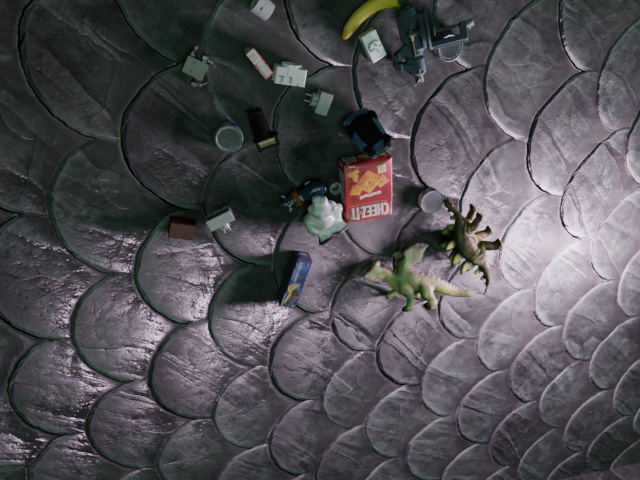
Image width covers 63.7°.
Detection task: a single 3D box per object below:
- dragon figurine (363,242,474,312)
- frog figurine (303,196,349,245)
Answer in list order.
[{"bbox_3d":[0.359,0.122,1.873,0.410,0.239,0.124,-7,20,-5],"label":"dragon figurine"},{"bbox_3d":[0.005,-0.084,1.659,0.136,0.156,0.125,-22,32,16],"label":"frog figurine"}]
